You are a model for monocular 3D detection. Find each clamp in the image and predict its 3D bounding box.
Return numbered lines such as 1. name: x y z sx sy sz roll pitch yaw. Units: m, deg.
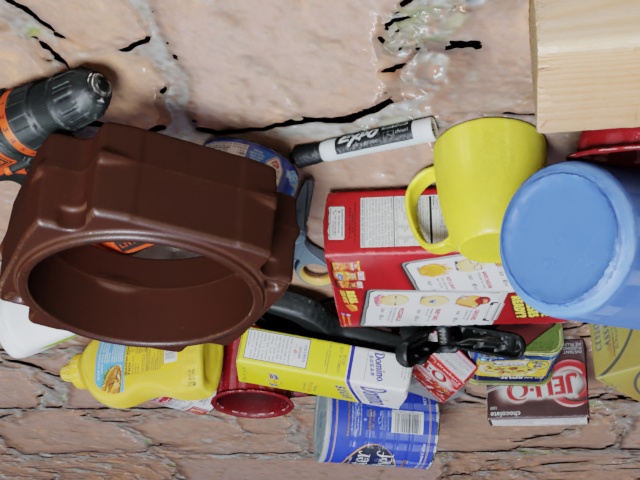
1. clamp: 0.113 0.094 1.039 0.120 0.039 0.172 1 -176 -14
2. clamp: -0.010 0.095 1.130 0.209 0.036 0.165 25 156 -24

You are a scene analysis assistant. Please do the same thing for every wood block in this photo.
1. wood block: 0.232 -0.130 0.640 0.206 0.090 0.091 -3 151 9

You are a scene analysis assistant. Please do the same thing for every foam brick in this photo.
1. foam brick: 0.194 0.072 1.070 0.051 0.053 0.078 9 150 -14

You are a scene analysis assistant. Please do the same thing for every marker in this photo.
1. marker: 0.032 -0.075 0.833 0.121 0.020 0.020 -10 150 22

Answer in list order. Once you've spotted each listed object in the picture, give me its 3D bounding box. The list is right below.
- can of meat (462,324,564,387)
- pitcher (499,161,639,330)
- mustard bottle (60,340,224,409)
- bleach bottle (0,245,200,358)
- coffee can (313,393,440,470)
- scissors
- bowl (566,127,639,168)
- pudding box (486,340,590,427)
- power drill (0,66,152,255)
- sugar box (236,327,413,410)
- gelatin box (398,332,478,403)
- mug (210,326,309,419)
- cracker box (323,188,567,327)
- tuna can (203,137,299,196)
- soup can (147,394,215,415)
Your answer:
1. can of meat: 0.206 0.116 1.148 0.102 0.057 0.084 1 151 2
2. pitcher: 0.252 0.014 0.788 0.242 0.145 0.149 6 167 -44
3. mustard bottle: -0.201 0.135 1.167 0.192 0.096 0.058 -10 150 22
4. bleach bottle: -0.188 0.044 1.002 0.251 0.068 0.102 -18 -175 31
5. coffee can: 0.068 0.229 1.325 0.140 0.103 0.103 5 152 -7
6. scissors: -0.006 0.001 0.983 0.096 0.016 0.202 14 151 -18
7. bowl: 0.251 -0.081 0.732 0.162 0.055 0.162 1 178 0
8. pudding box: 0.243 0.162 1.198 0.114 0.090 0.039 -5 152 15
9. power drill: -0.186 -0.058 0.842 0.185 0.057 0.187 -16 145 33
10. sugar box: 0.004 0.134 1.105 0.176 0.048 0.093 12 160 3
11. gelatin box: 0.120 0.129 1.158 0.089 0.030 0.073 43 153 8
12. mug: -0.062 0.148 1.199 0.117 0.081 0.093 2 152 1
13. cracker box: 0.116 0.016 0.948 0.214 0.072 0.164 -2 154 6
14. tuna can: -0.061 -0.047 0.857 0.086 0.033 0.086 14 156 6
15. soup can: -0.170 0.162 1.249 0.102 0.068 0.069 25 145 -38
